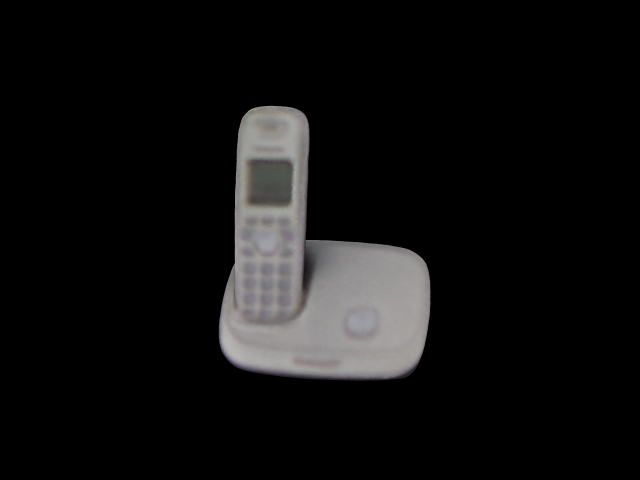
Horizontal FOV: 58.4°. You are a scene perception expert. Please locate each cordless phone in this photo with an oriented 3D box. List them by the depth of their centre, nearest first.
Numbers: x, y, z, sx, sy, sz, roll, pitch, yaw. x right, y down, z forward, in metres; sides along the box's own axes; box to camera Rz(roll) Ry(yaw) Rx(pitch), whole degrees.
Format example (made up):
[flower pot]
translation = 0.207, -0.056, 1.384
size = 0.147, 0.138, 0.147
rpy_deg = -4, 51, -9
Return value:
[cordless phone]
translation = 0.004, 0.001, 0.400
size = 0.147, 0.185, 0.094
rpy_deg = 2, 14, 7
